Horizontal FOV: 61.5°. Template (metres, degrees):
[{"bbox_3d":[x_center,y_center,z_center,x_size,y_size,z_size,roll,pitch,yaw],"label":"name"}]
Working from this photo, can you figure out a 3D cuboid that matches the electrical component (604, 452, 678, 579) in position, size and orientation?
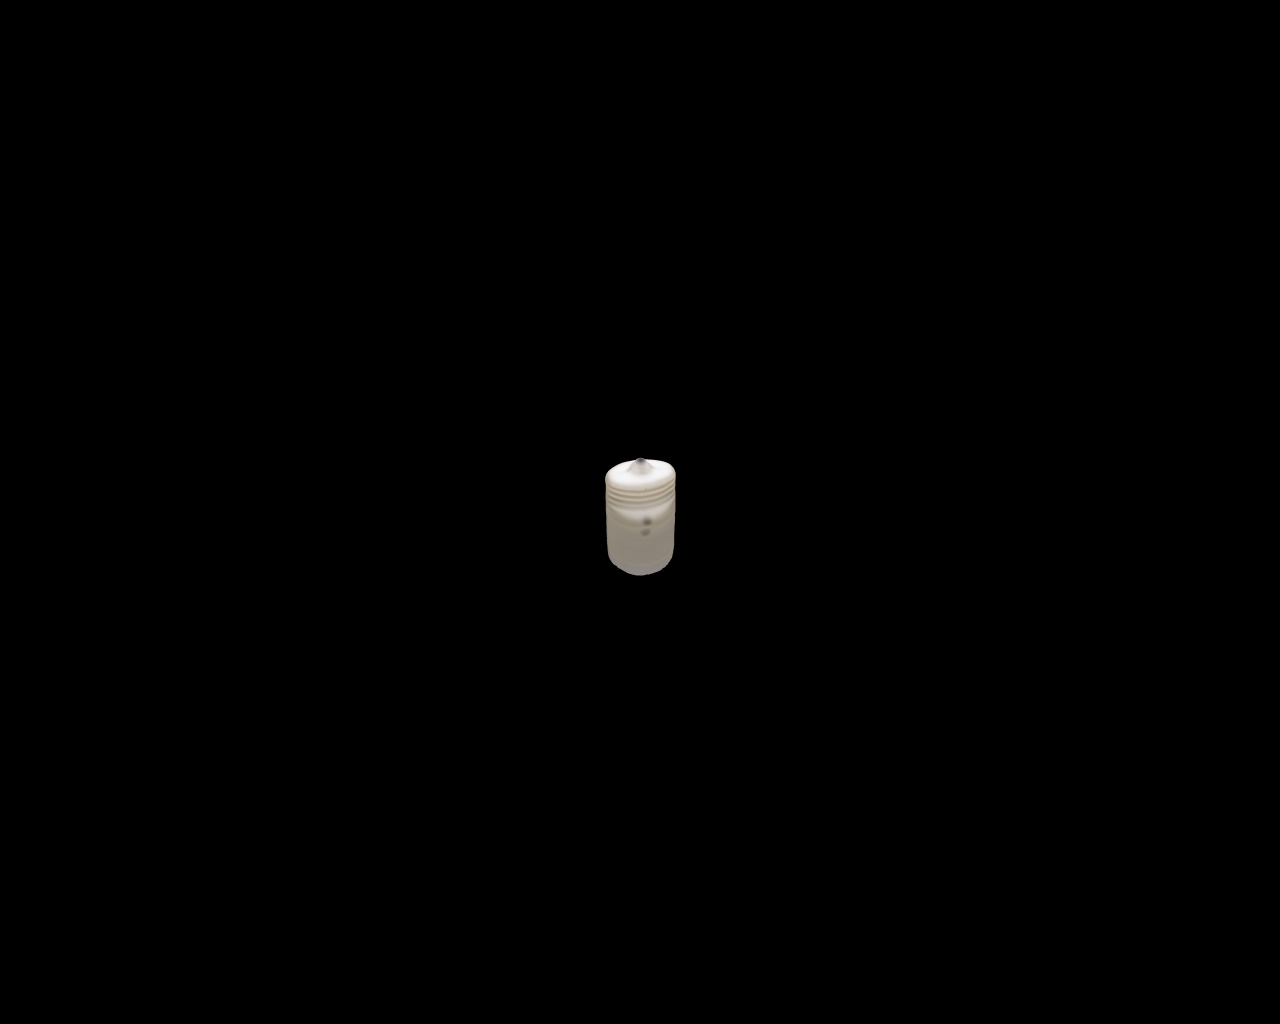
[{"bbox_3d":[0.001,-0.003,0.650,0.043,0.080,0.043,0,43,0],"label":"electrical component"}]
